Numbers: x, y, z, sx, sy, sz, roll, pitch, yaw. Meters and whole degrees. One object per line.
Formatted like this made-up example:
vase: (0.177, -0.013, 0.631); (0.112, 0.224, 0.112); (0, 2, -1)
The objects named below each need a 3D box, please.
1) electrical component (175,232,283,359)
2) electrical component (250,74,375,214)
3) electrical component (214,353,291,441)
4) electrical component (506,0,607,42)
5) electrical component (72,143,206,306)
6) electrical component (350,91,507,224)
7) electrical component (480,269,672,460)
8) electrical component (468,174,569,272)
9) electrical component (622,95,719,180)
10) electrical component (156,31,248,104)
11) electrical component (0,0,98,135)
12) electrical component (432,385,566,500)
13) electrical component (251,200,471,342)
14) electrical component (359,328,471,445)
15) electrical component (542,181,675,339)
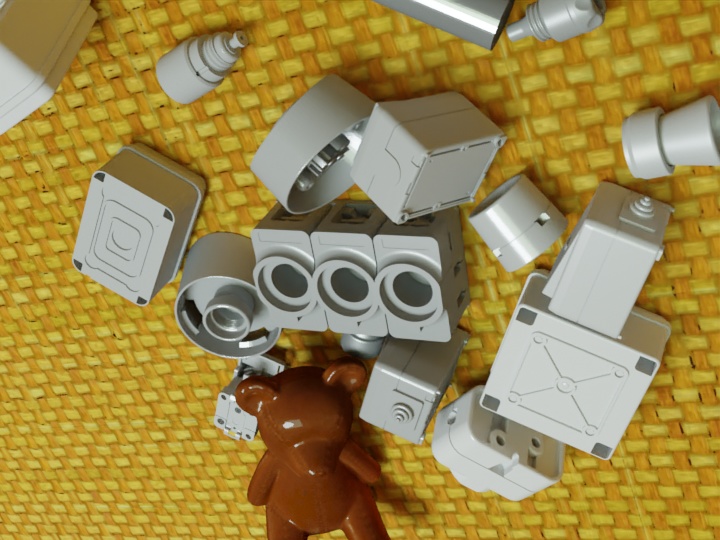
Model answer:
electrical component: (-0.106, 0.024, 0.898); (0.099, 0.064, 0.099); (5, 129, 6)
electrical component: (-0.027, -0.087, 0.754); (0.064, 0.099, 0.099); (42, 129, 2)
electrical component: (-0.095, 0.110, 0.936); (0.042, 0.063, 0.081); (22, 128, 11)
electrical component: (0.121, -0.159, 0.675); (0.061, 0.035, 0.035); (-16, 113, 35)
electrical component: (-0.180, -0.038, 0.880); (0.078, 0.057, 0.113); (29, 129, 4)
electrical component: (0.048, -0.081, 0.732); (0.061, 0.096, 0.061); (47, 134, 27)
electrical component: (0.157, 0.070, 0.796); (0.109, 0.056, 0.108); (23, 128, 10)
electrical component: (0.109, -0.034, 0.751); (0.047, 0.055, 0.055); (49, 128, -7)
electrical component: (0.200, -0.083, 0.682); (0.055, 0.045, 0.045); (-10, 117, 30)
electrical component: (-0.113, -0.152, 0.784); (0.078, 0.040, 0.040); (-23, 110, 34)
electrical component: (-0.250, -0.163, 0.789); (0.078, 0.113, 0.057); (-24, 127, 35)
electrical component: (0.107, 0.140, 0.854); (0.095, 0.053, 0.059); (30, 138, -18)
electrical component: (0.000, 0.000, 0.819); (0.150, 0.061, 0.089); (4, 123, 23)
electrical component: (0.037, 0.084, 0.836); (0.061, 0.096, 0.061); (23, 128, 10)
electrical component: (0.169, -0.014, 0.731); (0.061, 0.061, 0.096); (23, 128, 10)
